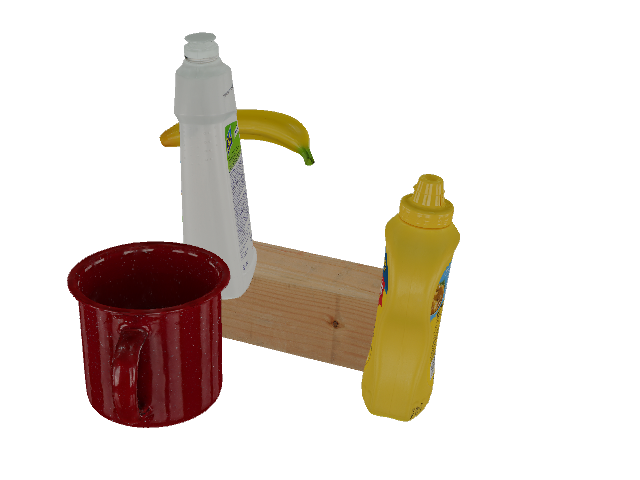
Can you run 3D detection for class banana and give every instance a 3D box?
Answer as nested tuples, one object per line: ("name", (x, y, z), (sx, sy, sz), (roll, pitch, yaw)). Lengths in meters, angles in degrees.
("banana", (-0.095, -0.133, 1.299), (0.198, 0.037, 0.069), (7, 40, 15))

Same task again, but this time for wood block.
("wood block", (-0.018, 0.070, 1.182), (0.206, 0.091, 0.090), (12, 22, 17))

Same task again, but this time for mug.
("mug", (-0.099, 0.061, 0.619), (0.093, 0.081, 0.117), (2, 24, 1))

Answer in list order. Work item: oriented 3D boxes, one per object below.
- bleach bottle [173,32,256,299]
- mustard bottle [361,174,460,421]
("bleach bottle", (-0.103, -0.074, 1.012), (0.068, 0.251, 0.102), (0, 28, 4))
("mustard bottle", (0.073, 0.039, 0.837), (0.058, 0.192, 0.096), (12, 26, 9))
